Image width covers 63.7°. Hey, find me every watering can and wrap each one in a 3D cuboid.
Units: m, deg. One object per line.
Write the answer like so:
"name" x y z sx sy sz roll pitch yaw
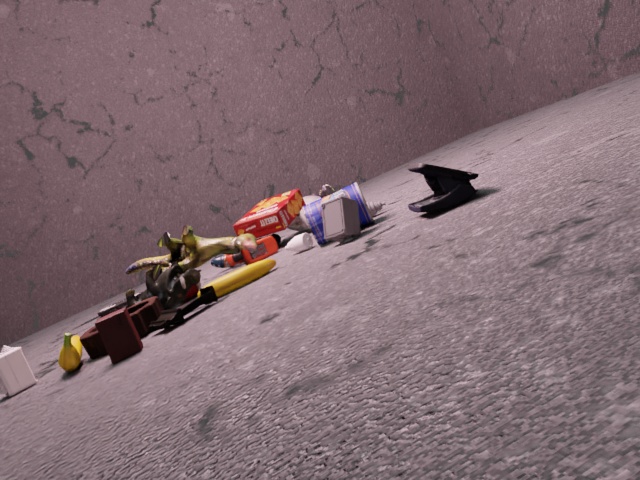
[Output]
"watering can" -0.010 -0.103 1.791 0.346 0.103 0.227 -15 12 12

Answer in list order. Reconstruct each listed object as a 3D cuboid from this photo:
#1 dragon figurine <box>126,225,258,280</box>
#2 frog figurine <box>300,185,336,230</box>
"dragon figurine" -0.325 0.042 1.392 0.407 0.123 0.243 -14 -11 41
"frog figurine" 0.005 -0.082 1.621 0.157 0.122 0.140 -58 20 26
